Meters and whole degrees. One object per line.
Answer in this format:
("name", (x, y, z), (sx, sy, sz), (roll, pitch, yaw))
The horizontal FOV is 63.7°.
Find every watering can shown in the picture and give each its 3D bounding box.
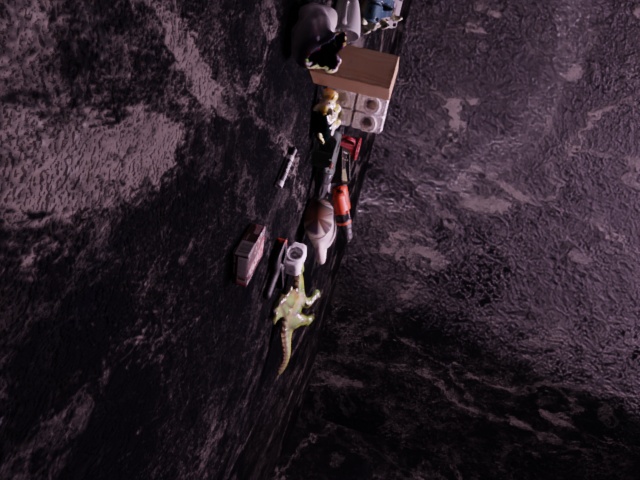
("watering can", (0.006, -0.092, 1.827), (0.221, 0.104, 0.353), (74, 18, -69))

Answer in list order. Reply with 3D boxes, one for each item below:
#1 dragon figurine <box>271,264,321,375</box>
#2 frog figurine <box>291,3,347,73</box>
("dragon figurine", (-0.114, 0.251, 1.745), (0.240, 0.122, 0.415), (41, 61, -62))
("frog figurine", (-0.014, -0.438, 1.075), (0.135, 0.122, 0.162), (65, 4, -65))
